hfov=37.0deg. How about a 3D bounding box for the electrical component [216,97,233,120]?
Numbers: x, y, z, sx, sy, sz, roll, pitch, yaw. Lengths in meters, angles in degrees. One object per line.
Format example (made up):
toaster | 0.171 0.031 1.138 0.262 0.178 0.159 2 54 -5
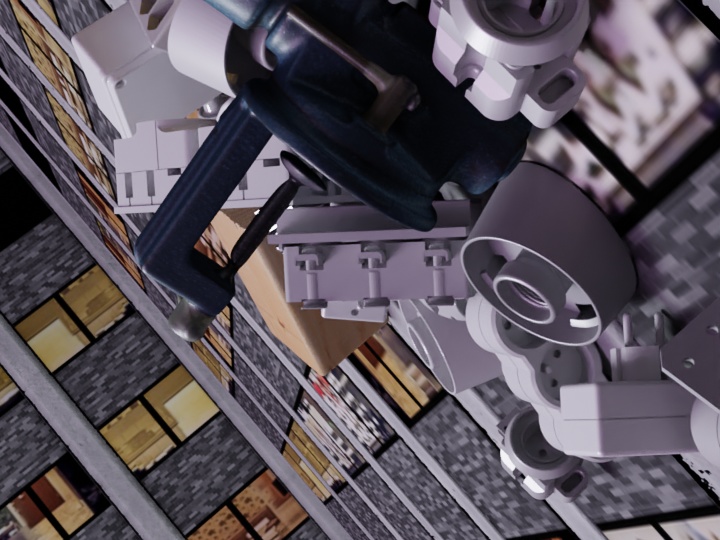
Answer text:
electrical component | -0.075 -0.111 0.851 0.059 0.054 0.095 52 165 -3

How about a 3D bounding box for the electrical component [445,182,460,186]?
electrical component | 0.045 -0.070 0.635 0.046 0.040 0.040 20 147 50

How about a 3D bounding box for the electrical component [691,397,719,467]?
electrical component | 0.195 0.076 0.521 0.055 0.055 0.047 53 168 -7

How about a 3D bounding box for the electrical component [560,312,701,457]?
electrical component | 0.155 0.060 0.578 0.047 0.083 0.075 148 121 -75

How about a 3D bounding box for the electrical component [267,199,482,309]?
electrical component | 0.014 -0.010 0.673 0.079 0.121 0.063 -17 -76 -74

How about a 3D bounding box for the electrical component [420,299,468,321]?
electrical component | 0.054 -0.010 0.740 0.077 0.043 0.079 27 151 57

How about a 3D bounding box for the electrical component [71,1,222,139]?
electrical component | -0.163 -0.168 0.867 0.056 0.109 0.108 49 165 17

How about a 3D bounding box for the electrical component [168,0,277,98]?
electrical component | -0.066 -0.151 0.653 0.064 0.099 0.099 35 159 28

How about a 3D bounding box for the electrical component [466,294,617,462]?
electrical component | 0.118 0.062 0.709 0.138 0.052 0.074 53 165 -13

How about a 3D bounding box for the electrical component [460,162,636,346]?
electrical component | 0.107 -0.007 0.604 0.099 0.064 0.099 32 157 15

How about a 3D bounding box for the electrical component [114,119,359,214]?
electrical component | -0.069 -0.072 0.717 0.186 0.105 0.060 1 95 45

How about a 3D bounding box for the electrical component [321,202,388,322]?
electrical component | 0.000 0.000 0.750 0.075 0.047 0.083 -95 10 -63

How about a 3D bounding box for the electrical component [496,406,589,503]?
electrical component | 0.139 0.135 0.814 0.078 0.058 0.057 44 166 24

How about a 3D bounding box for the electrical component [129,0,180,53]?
electrical component | -0.123 -0.196 0.787 0.076 0.047 0.083 10 -139 -46

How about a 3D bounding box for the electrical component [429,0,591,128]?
electrical component | 0.065 -0.105 0.460 0.078 0.058 0.057 47 167 12

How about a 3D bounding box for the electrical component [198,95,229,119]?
electrical component | -0.124 -0.135 0.954 0.043 0.043 0.062 35 157 44

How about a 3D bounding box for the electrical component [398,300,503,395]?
electrical component | 0.073 0.044 0.820 0.099 0.064 0.099 60 172 15
